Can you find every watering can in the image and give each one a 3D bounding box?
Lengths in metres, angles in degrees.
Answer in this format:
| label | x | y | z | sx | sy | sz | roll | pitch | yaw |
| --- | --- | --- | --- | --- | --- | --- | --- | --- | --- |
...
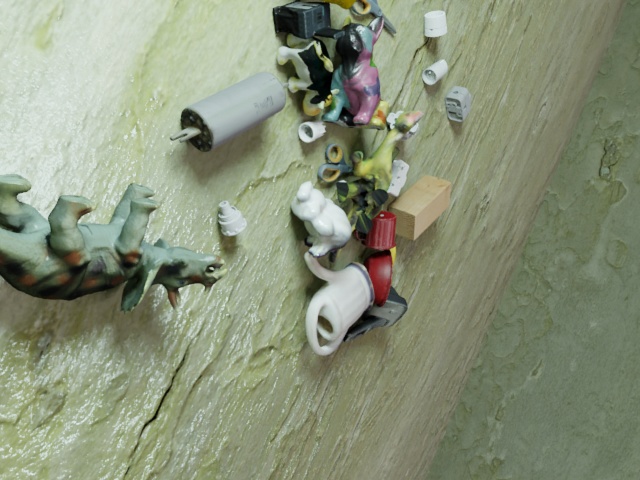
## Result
| label | x | y | z | sx | sy | sz | roll | pitch | yaw |
| --- | --- | --- | --- | --- | --- | --- | --- | --- | --- |
| watering can | 0.042 | 0.130 | 1.263 | 0.228 | 0.105 | 0.340 | -37 | 137 | -39 |

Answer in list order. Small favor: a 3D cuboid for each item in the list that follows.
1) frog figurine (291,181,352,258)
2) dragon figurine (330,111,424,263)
| label | x | y | z | sx | sy | sz | roll | pitch | yaw |
| --- | --- | --- | --- | --- | --- | --- | --- | --- | --- |
| frog figurine | 0.003 | -0.055 | 1.101 | 0.140 | 0.122 | 0.156 | -74 | 159 | -63 |
| dragon figurine | 0.134 | -0.139 | 1.234 | 0.247 | 0.123 | 0.401 | -46 | 167 | -46 |
